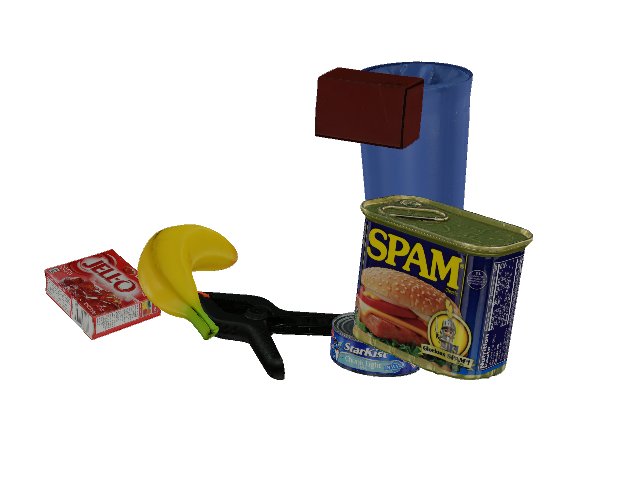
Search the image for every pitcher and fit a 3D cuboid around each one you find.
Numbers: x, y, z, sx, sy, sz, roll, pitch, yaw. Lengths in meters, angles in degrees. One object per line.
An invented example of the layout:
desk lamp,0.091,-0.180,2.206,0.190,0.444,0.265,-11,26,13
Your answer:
pitcher,0.116,-0.085,1.251,0.149,0.243,0.145,-5,23,-6

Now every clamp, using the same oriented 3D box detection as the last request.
clamp,-0.074,0.102,1.247,0.210,0.036,0.164,14,23,28

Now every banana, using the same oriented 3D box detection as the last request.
banana,-0.098,0.020,0.783,0.037,0.069,0.198,-38,11,11

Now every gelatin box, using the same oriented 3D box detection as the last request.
gelatin box,-0.200,0.047,0.978,0.073,0.030,0.089,-19,40,-37

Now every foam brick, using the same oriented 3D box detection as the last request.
foam brick,0.040,-0.109,0.877,0.078,0.051,0.052,11,21,20

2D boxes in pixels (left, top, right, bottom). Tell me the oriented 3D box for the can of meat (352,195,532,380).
can of meat,0.068,0.027,0.631,0.102,0.084,0.057,21,23,40

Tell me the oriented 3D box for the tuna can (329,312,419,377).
tuna can,0.051,0.093,0.964,0.086,0.034,0.086,5,14,-1
